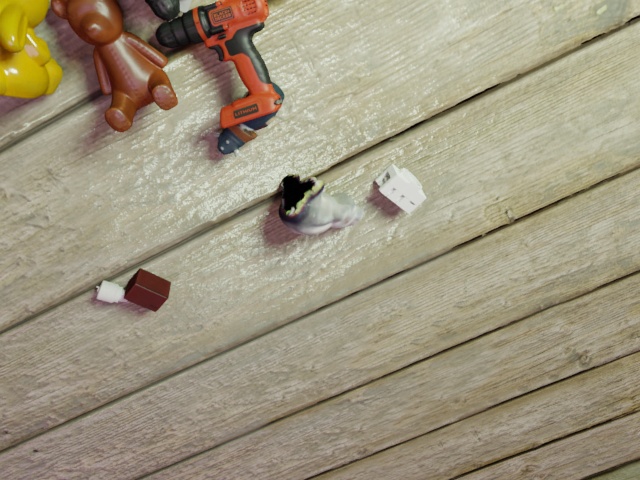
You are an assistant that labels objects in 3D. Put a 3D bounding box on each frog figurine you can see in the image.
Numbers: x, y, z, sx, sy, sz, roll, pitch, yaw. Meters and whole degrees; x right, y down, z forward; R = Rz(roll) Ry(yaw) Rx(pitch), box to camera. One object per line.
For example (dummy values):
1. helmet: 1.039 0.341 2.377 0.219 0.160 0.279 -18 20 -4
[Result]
1. frog figurine: 0.003 -0.051 1.004 0.136 0.125 0.157 -11 146 41
